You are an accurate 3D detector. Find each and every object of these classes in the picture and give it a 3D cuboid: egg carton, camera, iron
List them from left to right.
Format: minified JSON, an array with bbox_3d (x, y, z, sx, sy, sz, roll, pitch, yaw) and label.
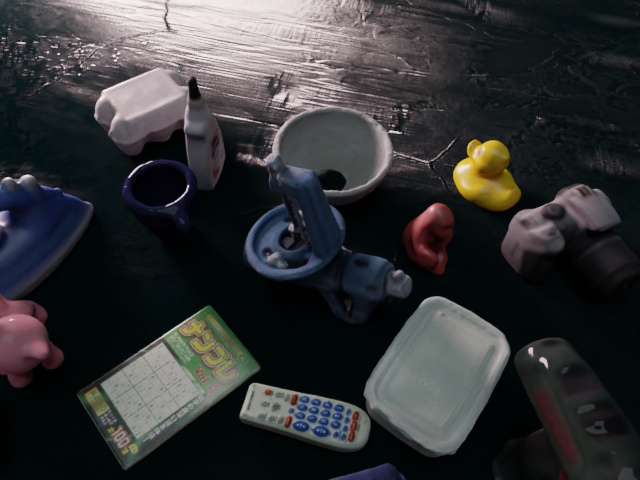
[{"bbox_3d":[-0.399,-0.006,0.684,0.118,0.141,0.259,36,61,21],"label":"iron"},{"bbox_3d":[-0.257,-0.196,0.865,0.150,0.069,0.107,-32,62,-22],"label":"egg carton"},{"bbox_3d":[0.331,0.007,0.727,0.143,0.101,0.136,-20,58,-15],"label":"camera"}]

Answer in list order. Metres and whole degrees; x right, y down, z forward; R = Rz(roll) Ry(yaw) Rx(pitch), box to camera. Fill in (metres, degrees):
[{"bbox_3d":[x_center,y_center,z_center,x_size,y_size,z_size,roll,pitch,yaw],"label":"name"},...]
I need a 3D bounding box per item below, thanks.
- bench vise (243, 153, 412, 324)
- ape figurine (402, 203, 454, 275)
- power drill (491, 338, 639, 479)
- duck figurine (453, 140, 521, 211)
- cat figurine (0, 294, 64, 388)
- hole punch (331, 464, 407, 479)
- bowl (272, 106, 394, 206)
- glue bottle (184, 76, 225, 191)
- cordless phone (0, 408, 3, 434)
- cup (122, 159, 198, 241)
[{"bbox_3d":[0.008,-0.007,0.652,0.207,0.220,0.121,7,55,3],"label":"bench vise"},{"bbox_3d":[0.146,-0.010,0.737,0.078,0.092,0.076,-36,64,-24],"label":"ape figurine"},{"bbox_3d":[0.229,0.215,0.513,0.075,0.208,0.229,-9,56,-8],"label":"power drill"},{"bbox_3d":[0.242,-0.098,0.805,0.078,0.086,0.104,-33,62,-22],"label":"duck figurine"},{"bbox_3d":[-0.335,0.102,0.626,0.067,0.118,0.127,-30,61,-21],"label":"cat figurine"},{"bbox_3d":[0.051,0.271,0.540,0.101,0.091,0.108,-17,58,-13],"label":"hole punch"},{"bbox_3d":[0.017,-0.107,0.810,0.167,0.075,0.167,1,55,-1],"label":"bowl"},{"bbox_3d":[-0.160,-0.148,0.772,0.037,0.173,0.078,6,55,2],"label":"glue bottle"},{"bbox_3d":[-0.398,0.178,0.530,0.148,0.185,0.094,-19,58,-14],"label":"cordless phone"},{"bbox_3d":[-0.192,-0.034,0.739,0.092,0.095,0.117,-30,61,-21],"label":"cup"}]
